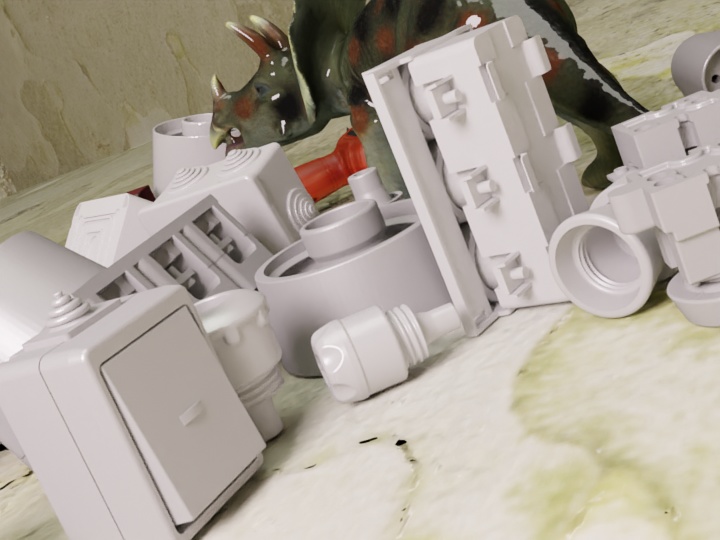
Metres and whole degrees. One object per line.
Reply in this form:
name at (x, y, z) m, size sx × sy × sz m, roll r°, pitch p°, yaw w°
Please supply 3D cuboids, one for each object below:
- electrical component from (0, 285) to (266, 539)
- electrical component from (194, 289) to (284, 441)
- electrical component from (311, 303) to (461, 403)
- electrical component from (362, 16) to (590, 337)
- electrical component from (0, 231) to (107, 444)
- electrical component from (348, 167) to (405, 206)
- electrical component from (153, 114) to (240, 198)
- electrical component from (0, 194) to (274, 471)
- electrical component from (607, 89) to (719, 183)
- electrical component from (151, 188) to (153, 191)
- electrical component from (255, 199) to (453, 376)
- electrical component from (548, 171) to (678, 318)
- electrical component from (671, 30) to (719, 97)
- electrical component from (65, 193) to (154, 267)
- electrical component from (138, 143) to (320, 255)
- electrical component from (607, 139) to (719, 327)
electrical component at (-0.085, 0.049, 0.397) m, size 0.061 × 0.096 × 0.062 m, roll -14°, pitch 16°, yaw 33°
electrical component at (-0.052, 0.042, 0.447) m, size 0.048 × 0.062 × 0.048 m, roll -21°, pitch 13°, yaw 5°
electrical component at (0.013, 0.030, 0.450) m, size 0.061 × 0.035 × 0.035 m, roll -22°, pitch 13°, yaw -8°
electrical component at (0.058, -0.044, 0.473) m, size 0.063 × 0.121 × 0.079 m, roll -10°, pitch 18°, yaw 43°
electrical component at (-0.185, 0.030, 0.567) m, size 0.108 × 0.060 × 0.108 m, roll -58°, pitch -3°, yaw -4°
electrical component at (0.012, -0.027, 0.611) m, size 0.043 × 0.062 × 0.043 m, roll -21°, pitch 13°, yaw 5°
electrical component at (-0.133, -0.100, 0.932) m, size 0.099 × 0.064 × 0.099 m, roll -3°, pitch 20°, yaw 1°
electrical component at (-0.104, 0.034, 0.528) m, size 0.089 × 0.062 × 0.150 m, roll -46°, pitch 3°, yaw 25°
electrical component at (0.145, -0.044, 0.477) m, size 0.066 × 0.055 × 0.048 m, roll -22°, pitch 13°, yaw 3°
electrical component at (-0.159, -0.056, 1.003) m, size 0.150 × 0.061 × 0.089 m, roll -30°, pitch 15°, yaw -28°
electrical component at (0.000, 0.000, 0.530) m, size 0.108 × 0.060 × 0.108 m, roll -21°, pitch 13°, yaw 5°
electrical component at (0.109, -0.012, 0.436) m, size 0.045 × 0.045 × 0.055 m, roll -9°, pitch 19°, yaw 45°
electrical component at (0.247, -0.133, 0.685) m, size 0.079 × 0.044 × 0.077 m, roll -21°, pitch 13°, yaw 7°
electrical component at (-0.166, -0.007, 0.766) m, size 0.057 × 0.078 × 0.113 m, roll 19°, pitch -11°, yaw -32°
electrical component at (-0.071, -0.022, 0.654) m, size 0.100 × 0.099 × 0.048 m, roll -14°, pitch 28°, yaw 31°
electrical component at (0.129, -0.013, 0.384) m, size 0.066 × 0.055 × 0.048 m, roll -21°, pitch 14°, yaw 5°
